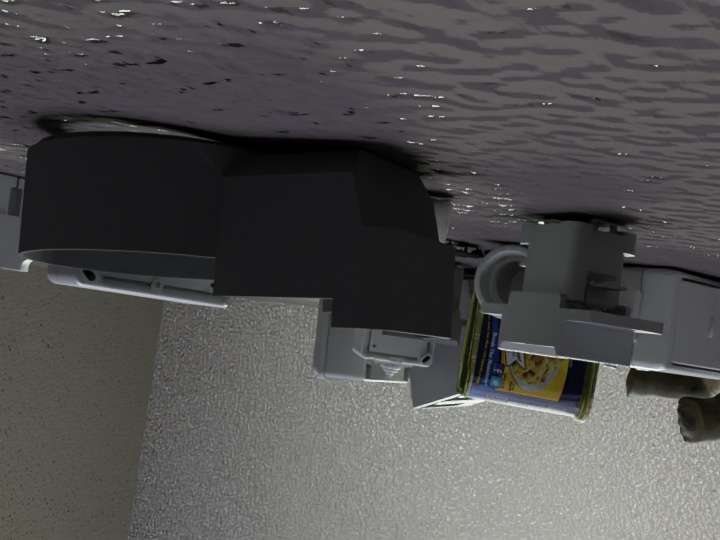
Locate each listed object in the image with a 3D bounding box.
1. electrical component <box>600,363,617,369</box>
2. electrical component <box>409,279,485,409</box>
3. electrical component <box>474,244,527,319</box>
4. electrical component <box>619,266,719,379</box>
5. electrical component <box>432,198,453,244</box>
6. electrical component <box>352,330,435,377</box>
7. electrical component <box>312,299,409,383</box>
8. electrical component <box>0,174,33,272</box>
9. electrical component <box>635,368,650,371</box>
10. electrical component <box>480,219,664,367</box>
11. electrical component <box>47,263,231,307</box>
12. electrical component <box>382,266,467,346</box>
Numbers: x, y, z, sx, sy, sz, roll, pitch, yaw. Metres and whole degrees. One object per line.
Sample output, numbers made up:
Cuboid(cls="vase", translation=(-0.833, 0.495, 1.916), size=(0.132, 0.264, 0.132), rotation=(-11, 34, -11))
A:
Cuboid(cls="electrical component", translation=(0.153, 0.033, 0.832), size=(0.096, 0.061, 0.062), rotation=(18, 174, -24))
Cuboid(cls="electrical component", translation=(0.097, 0.067, 0.934), size=(0.062, 0.089, 0.150), rotation=(-1, 167, -19))
Cuboid(cls="electrical component", translation=(0.100, 0.010, 0.653), size=(0.045, 0.045, 0.055), rotation=(6, 177, 28))
Cuboid(cls="electrical component", translation=(0.192, 0.033, 0.675), size=(0.096, 0.061, 0.061), rotation=(11, 175, -42))
Cuboid(cls="electrical component", translation=(0.015, -0.016, 0.485), size=(0.046, 0.040, 0.040), rotation=(14, 177, 2))
Cuboid(cls="electrical component", translation=(0.030, 0.042, 0.915), size=(0.062, 0.096, 0.061), rotation=(8, -179, -10))
Cuboid(cls="electrical component", translation=(0.007, 0.051, 1.017), size=(0.056, 0.108, 0.109), rotation=(3, 175, 25))
Cuboid(cls="electrical component", translation=(-0.230, -0.030, 0.669), size=(0.050, 0.055, 0.089), rotation=(5, 175, 40))
Cuboid(cls="electrical component", translation=(0.226, 0.048, 0.845), size=(0.035, 0.061, 0.035), rotation=(8, 177, 0))
Cuboid(cls="electrical component", translation=(0.097, 0.009, 0.495), size=(0.042, 0.063, 0.081), rotation=(9, 177, -29))
Cuboid(cls="electrical component", translation=(-0.103, -0.017, 0.545), size=(0.096, 0.061, 0.061), rotation=(11, 176, -31))
Cuboid(cls="electrical component", translation=(0.052, 0.024, 0.834), size=(0.042, 0.063, 0.081), rotation=(6, 176, 43))
